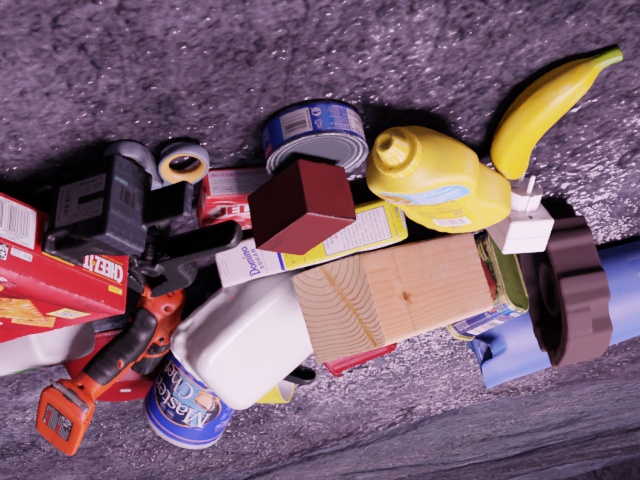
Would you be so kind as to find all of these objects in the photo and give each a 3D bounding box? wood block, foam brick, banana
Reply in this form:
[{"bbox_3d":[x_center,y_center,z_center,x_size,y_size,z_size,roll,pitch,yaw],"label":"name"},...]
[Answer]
[{"bbox_3d":[0.080,0.054,1.086,0.090,0.091,0.205,-20,174,38],"label":"wood block"},{"bbox_3d":[-0.017,-0.027,0.891,0.052,0.051,0.078,9,152,-38],"label":"foam brick"},{"bbox_3d":[0.187,-0.098,0.924,0.069,0.037,0.198,-3,156,-20],"label":"banana"}]

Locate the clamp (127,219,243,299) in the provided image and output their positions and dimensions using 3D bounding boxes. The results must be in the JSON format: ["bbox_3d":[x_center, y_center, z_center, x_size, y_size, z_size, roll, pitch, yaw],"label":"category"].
[{"bbox_3d":[-0.151,0.013,1.003,0.164,0.036,0.210,8,159,2],"label":"clamp"}]

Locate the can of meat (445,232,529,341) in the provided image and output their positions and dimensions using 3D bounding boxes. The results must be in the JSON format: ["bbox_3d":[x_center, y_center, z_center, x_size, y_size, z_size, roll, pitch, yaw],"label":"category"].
[{"bbox_3d":[0.179,0.050,1.192,0.084,0.102,0.057,-30,150,34],"label":"can of meat"}]

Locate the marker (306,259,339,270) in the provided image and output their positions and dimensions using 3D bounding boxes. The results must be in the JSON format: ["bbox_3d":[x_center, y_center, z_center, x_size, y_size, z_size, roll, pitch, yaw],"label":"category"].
[{"bbox_3d":[-0.022,0.046,1.197,0.121,0.020,0.020,-28,152,37],"label":"marker"}]

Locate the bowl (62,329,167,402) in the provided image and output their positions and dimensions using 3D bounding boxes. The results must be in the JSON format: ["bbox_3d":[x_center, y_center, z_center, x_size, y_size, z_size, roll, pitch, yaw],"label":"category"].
[{"bbox_3d":[-0.241,0.161,1.322,0.162,0.055,0.162,-9,157,-4],"label":"bowl"}]

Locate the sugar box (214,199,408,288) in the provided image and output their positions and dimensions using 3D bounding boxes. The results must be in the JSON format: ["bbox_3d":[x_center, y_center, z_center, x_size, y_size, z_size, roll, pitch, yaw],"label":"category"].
[{"bbox_3d":[-0.007,0.001,1.031,0.176,0.048,0.093,-13,180,11],"label":"sugar box"}]

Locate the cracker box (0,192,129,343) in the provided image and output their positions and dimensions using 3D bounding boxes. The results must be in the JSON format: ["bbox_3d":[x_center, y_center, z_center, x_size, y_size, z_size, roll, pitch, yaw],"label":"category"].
[{"bbox_3d":[-0.300,0.035,0.929,0.214,0.072,0.164,-15,153,31],"label":"cracker box"}]

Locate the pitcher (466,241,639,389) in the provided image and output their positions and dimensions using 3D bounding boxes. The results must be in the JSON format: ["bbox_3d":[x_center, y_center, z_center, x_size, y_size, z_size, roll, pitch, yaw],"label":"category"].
[{"bbox_3d":[0.294,0.083,1.312,0.243,0.149,0.145,-17,142,7],"label":"pitcher"}]

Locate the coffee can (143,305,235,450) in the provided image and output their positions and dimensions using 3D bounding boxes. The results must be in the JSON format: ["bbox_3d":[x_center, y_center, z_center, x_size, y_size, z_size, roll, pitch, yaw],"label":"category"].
[{"bbox_3d":[-0.134,0.159,1.242,0.102,0.103,0.140,6,128,-35],"label":"coffee can"}]

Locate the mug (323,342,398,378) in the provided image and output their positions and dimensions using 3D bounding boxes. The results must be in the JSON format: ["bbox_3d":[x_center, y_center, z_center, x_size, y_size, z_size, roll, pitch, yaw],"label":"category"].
[{"bbox_3d":[0.046,0.112,1.294,0.081,0.093,0.117,-23,154,15],"label":"mug"}]

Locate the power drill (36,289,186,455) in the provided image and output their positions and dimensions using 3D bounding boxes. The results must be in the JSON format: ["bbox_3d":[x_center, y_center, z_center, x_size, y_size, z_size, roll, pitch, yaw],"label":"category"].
[{"bbox_3d":[-0.223,0.140,1.148,0.187,0.057,0.185,-50,172,-36],"label":"power drill"}]

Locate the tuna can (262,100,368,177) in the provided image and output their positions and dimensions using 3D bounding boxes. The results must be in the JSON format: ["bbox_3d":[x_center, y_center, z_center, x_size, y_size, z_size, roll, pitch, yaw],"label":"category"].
[{"bbox_3d":[-0.005,-0.080,0.883,0.086,0.034,0.086,-9,158,-4],"label":"tuna can"}]

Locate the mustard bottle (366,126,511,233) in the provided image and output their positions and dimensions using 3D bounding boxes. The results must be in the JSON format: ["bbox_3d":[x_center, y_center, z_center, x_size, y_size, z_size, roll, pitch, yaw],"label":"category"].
[{"bbox_3d":[0.094,-0.055,0.924,0.096,0.058,0.191,-3,166,27],"label":"mustard bottle"}]

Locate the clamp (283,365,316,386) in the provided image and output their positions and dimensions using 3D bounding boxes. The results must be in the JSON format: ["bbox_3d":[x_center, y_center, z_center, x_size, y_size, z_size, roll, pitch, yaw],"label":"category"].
[{"bbox_3d":[-0.096,0.126,1.295,0.172,0.120,0.039,-5,-159,20],"label":"clamp"}]

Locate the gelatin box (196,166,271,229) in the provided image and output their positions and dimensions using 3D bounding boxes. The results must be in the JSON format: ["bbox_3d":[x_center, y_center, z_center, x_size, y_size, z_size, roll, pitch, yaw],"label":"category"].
[{"bbox_3d":[-0.065,-0.037,0.964,0.089,0.030,0.073,-6,157,-13],"label":"gelatin box"}]

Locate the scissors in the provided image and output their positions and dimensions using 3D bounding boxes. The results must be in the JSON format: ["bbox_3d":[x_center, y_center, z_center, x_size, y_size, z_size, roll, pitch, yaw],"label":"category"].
[{"bbox_3d":[-0.127,-0.040,0.942,0.096,0.016,0.201,-10,158,10],"label":"scissors"}]

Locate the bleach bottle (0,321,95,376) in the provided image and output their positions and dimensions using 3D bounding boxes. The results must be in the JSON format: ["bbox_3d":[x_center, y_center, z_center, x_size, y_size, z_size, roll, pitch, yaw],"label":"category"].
[{"bbox_3d":[-0.373,0.126,1.163,0.251,0.068,0.102,-17,178,27],"label":"bleach bottle"}]
